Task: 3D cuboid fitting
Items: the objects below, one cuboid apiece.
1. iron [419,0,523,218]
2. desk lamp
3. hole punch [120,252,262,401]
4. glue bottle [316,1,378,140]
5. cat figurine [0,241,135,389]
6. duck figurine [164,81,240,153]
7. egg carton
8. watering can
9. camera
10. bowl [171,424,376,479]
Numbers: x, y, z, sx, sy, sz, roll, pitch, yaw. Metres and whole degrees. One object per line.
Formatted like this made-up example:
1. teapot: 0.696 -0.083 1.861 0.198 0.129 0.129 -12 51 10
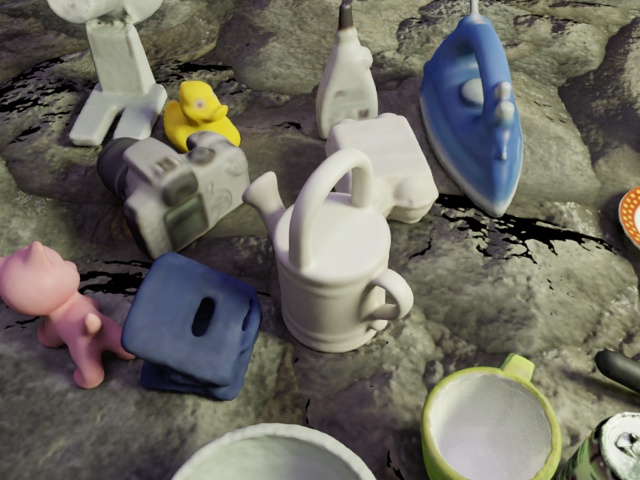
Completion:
1. iron: 0.192 -0.166 0.670 0.118 0.141 0.258 -3 49 -1
2. desk lamp: -0.260 -0.259 0.715 0.118 0.214 0.203 1 49 3
3. hole punch: -0.106 0.073 0.503 0.101 0.091 0.108 6 49 7
4. glue bottle: 0.032 -0.198 0.681 0.078 0.173 0.037 -7 49 -4
5. cat figurine: -0.230 0.054 0.505 0.127 0.118 0.067 31 57 25
6. duck figurine: -0.152 -0.157 0.708 0.104 0.086 0.078 25 54 22
7. egg carton: 0.064 -0.081 0.647 0.107 0.069 0.150 -10 49 -7
8. watering can: 0.003 0.003 0.492 0.172 0.194 0.101 14 51 14
9. camera: -0.171 -0.075 0.627 0.136 0.101 0.143 35 58 27
10. bowl: -0.032 0.217 0.387 0.167 0.075 0.167 -1 49 1
